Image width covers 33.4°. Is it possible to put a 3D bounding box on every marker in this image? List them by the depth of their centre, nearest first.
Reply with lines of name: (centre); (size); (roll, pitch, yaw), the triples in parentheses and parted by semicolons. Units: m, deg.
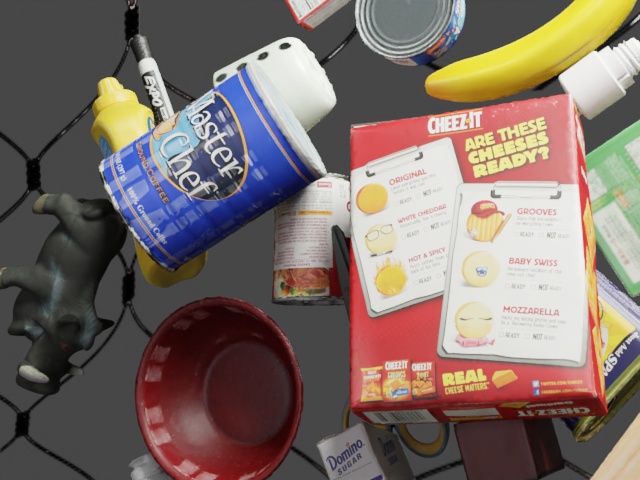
marker: (-0.151, -0.136, 0.982); (0.020, 0.020, 0.121); (-26, 73, 22)

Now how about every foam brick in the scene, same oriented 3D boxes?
foam brick: (0.138, 0.149, 0.773); (0.053, 0.078, 0.051); (-18, 78, 23)

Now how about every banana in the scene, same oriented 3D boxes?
banana: (0.172, -0.156, 0.815); (0.198, 0.037, 0.070); (-38, 51, 17)

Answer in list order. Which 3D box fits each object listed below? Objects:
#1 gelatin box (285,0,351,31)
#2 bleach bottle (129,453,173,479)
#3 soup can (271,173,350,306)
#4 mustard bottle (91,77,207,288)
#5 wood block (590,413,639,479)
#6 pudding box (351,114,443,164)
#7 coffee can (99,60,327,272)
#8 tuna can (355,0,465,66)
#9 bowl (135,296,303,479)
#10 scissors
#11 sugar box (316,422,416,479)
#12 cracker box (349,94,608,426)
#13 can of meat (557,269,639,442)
gelatin box: (0.004, -0.234, 0.909); (0.089, 0.030, 0.073); (-35, 72, 20)
bleach bottle: (-0.094, 0.291, 0.883); (0.103, 0.068, 0.251); (-35, 68, 22)
soup can: (-0.006, 0.001, 0.867); (0.069, 0.068, 0.102); (-4, 82, 26)
mustard bottle: (-0.157, -0.059, 0.936); (0.058, 0.096, 0.192); (-21, 72, -8)
wood block: (0.272, 0.114, 0.703); (0.090, 0.090, 0.206); (38, 101, 24)
pudding box: (0.071, -0.040, 0.850); (0.090, 0.039, 0.113); (-3, 81, 26)
coffee can: (-0.080, -0.055, 0.810); (0.140, 0.102, 0.103); (-32, 71, 7)
tuna can: (0.074, -0.185, 0.866); (0.086, 0.033, 0.086); (-3, 83, 26)
bowl: (-0.074, 0.129, 0.894); (0.162, 0.055, 0.162); (-3, 83, 27)
scissors: (0.054, 0.089, 0.825); (0.096, 0.016, 0.202); (5, 105, 17)
sugar box: (0.060, 0.221, 0.759); (0.048, 0.093, 0.176); (-31, 65, 10)
cracker box: (0.107, 0.018, 0.745); (0.164, 0.072, 0.213); (-7, 67, 19)
can of meat: (0.191, 0.079, 0.767); (0.084, 0.057, 0.102); (45, 104, 26)
